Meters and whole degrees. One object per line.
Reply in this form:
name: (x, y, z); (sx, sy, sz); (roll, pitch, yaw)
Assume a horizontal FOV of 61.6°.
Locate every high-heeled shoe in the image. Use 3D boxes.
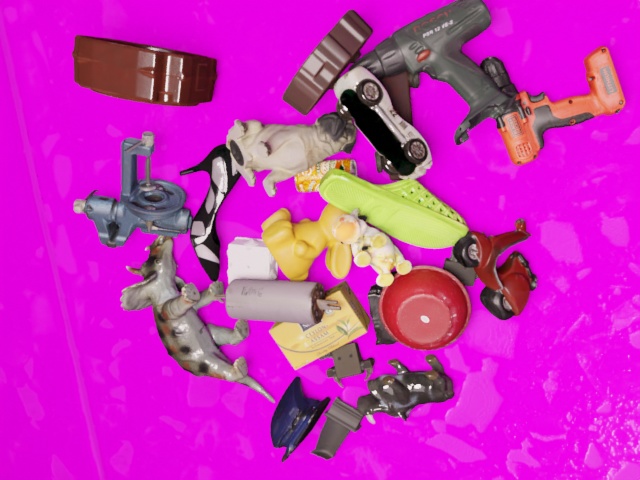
high-heeled shoe: (-0.175, -0.053, 1.013); (0.145, 0.086, 0.248); (-12, 101, 3)

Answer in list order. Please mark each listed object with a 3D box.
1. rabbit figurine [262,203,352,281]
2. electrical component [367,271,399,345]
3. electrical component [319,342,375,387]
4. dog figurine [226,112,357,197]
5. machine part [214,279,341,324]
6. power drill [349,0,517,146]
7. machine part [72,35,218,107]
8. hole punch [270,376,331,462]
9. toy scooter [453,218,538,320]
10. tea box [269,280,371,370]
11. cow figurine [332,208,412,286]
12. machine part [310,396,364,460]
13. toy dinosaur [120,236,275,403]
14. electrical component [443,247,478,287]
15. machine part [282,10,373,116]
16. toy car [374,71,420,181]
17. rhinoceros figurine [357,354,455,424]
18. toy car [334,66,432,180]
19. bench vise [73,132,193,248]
rabbit figurine: (-0.002, -0.003, 0.971); (0.173, 0.122, 0.162); (-33, 98, -1)
electrical component: (0.150, 0.124, 0.994); (0.115, 0.058, 0.134); (-8, 102, 13)
electrical component: (0.055, 0.244, 1.054); (0.102, 0.045, 0.078); (-23, 69, 14)
dog figurine: (-0.051, -0.177, 0.945); (0.172, 0.190, 0.121); (42, 148, 31)
machine part: (-0.081, 0.110, 0.972); (0.243, 0.079, 0.079); (2, 104, 20)
power drill: (0.186, -0.251, 0.839); (0.232, 0.086, 0.207); (-34, 73, 9)
machine part: (-0.293, -0.285, 0.915); (0.202, 0.201, 0.087); (15, 109, 8)
hole punch: (-0.052, 0.349, 1.070); (0.092, 0.116, 0.142); (36, 108, 10)
toy scooter: (0.320, 0.041, 0.923); (0.135, 0.075, 0.183); (-38, 108, -9)
tea box: (0.001, 0.163, 1.031); (0.170, 0.068, 0.098); (-33, 95, 19)
cow figurine: (0.078, 0.000, 0.918); (0.068, 0.098, 0.167); (-40, 122, 12)
machine part: (0.033, 0.390, 1.097); (0.084, 0.039, 0.138); (28, 107, -1)
toy dinosaur: (-0.257, 0.188, 1.076); (0.192, 0.131, 0.404); (-18, 104, 29)
electrical component: (0.254, 0.058, 0.971); (0.063, 0.021, 0.094); (11, 107, 9)
machine part: (0.013, -0.279, 0.859); (0.056, 0.179, 0.179); (40, 109, -7)
toy car: (0.131, -0.203, 0.918); (0.089, 0.053, 0.202); (-7, 98, 4)
rhinoceros figurine: (0.159, 0.289, 1.030); (0.190, 0.073, 0.112); (-18, 110, 15)
toy car: (0.100, -0.178, 0.846); (0.201, 0.056, 0.073); (48, 148, -12)
bench vise: (-0.348, -0.096, 1.008); (0.224, 0.129, 0.240); (15, 125, 1)
